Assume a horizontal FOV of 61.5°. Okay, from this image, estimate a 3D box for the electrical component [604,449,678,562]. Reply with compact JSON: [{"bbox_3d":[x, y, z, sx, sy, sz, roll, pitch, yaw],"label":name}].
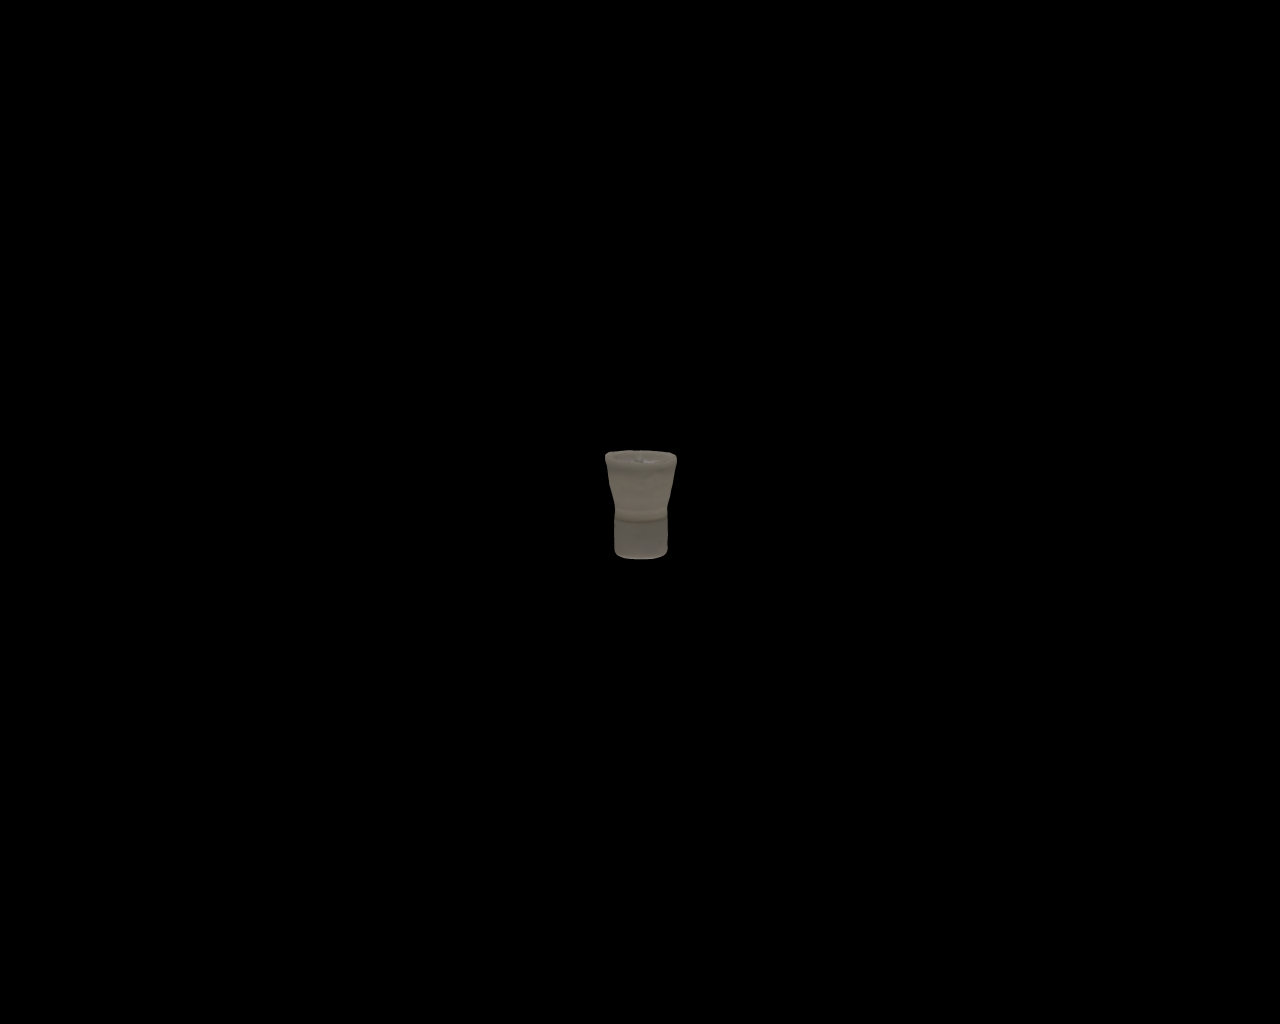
[{"bbox_3d":[0.001,-0.003,0.650,0.044,0.065,0.044,0,12,0],"label":"electrical component"}]
